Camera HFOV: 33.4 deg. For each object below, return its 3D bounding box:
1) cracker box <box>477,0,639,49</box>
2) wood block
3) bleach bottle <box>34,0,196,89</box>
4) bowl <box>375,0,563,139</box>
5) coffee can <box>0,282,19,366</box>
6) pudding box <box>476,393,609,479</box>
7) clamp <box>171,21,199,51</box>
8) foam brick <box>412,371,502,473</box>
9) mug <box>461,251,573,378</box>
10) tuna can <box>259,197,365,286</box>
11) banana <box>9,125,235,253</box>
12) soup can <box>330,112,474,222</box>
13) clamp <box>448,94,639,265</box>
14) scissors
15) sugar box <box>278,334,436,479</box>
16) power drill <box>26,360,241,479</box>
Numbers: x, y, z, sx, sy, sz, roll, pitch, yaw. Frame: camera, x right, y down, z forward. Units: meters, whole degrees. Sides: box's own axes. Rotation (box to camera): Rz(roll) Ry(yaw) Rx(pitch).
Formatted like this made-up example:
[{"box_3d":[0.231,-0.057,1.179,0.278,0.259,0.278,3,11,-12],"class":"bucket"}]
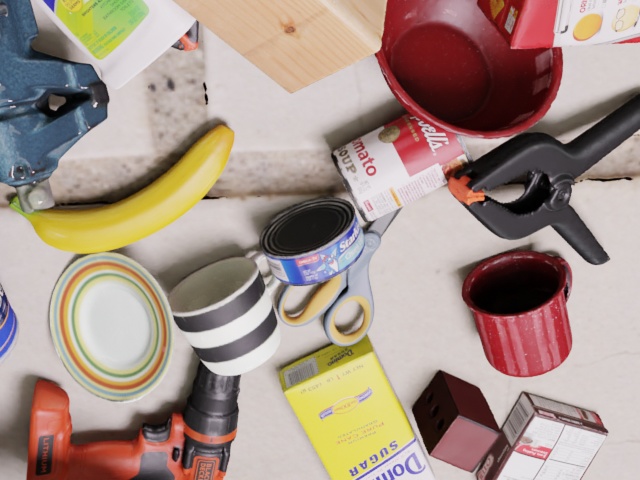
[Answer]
[{"box_3d":[0.239,-0.231,0.785,0.213,0.072,0.164,-7,134,-21],"class":"cracker box"},{"box_3d":[-0.054,-0.201,0.719,0.091,0.090,0.205,-20,139,38],"class":"wood block"},{"box_3d":[-0.197,-0.223,0.728,0.103,0.068,0.250,-31,116,34],"class":"bleach bottle"},{"box_3d":[0.106,-0.144,0.833,0.162,0.162,0.055,6,160,-16],"class":"bowl"},{"box_3d":[-0.308,0.036,0.843,0.102,0.103,0.140,-11,133,-3],"class":"coffee can"},{"box_3d":[0.222,0.216,1.070,0.090,0.039,0.114,17,115,-17],"class":"pudding box"},{"box_3d":[-0.153,-0.211,0.798,0.120,0.039,0.171,-19,118,12],"class":"clamp"},{"box_3d":[0.128,0.171,1.011,0.051,0.078,0.053,25,109,-19],"class":"foam brick"},{"box_3d":[0.189,0.062,0.967,0.117,0.093,0.081,-40,128,-28],"class":"mug"},{"box_3d":[-0.006,0.001,0.899,0.086,0.086,0.033,-21,120,2],"class":"tuna can"},{"box_3d":[-0.155,-0.033,0.887,0.198,0.037,0.069,-19,118,1],"class":"banana"},{"box_3d":[0.068,-0.066,0.887,0.102,0.068,0.068,-27,117,6],"class":"soup can"},{"box_3d":[0.196,-0.037,0.906,0.209,0.036,0.165,-11,122,-29],"class":"clamp"},{"box_3d":[0.051,0.019,0.953,0.202,0.016,0.096,-39,109,9],"class":"scissors"},{"box_3d":[0.038,0.180,1.019,0.093,0.048,0.176,-25,116,4],"class":"sugar box"},{"box_3d":[-0.170,0.176,0.979,0.187,0.057,0.184,7,112,-11],"class":"power drill"}]
